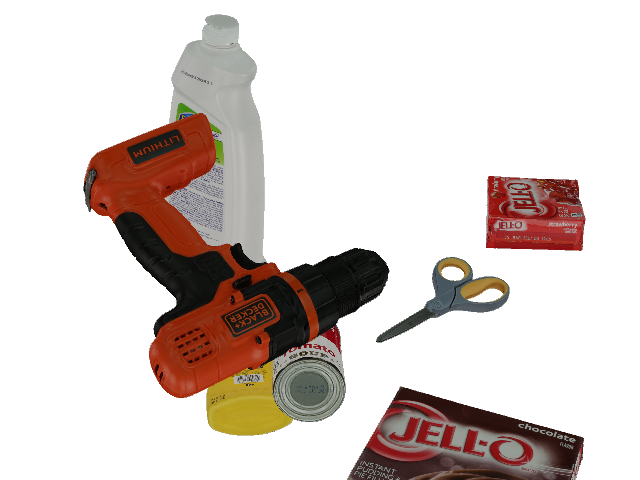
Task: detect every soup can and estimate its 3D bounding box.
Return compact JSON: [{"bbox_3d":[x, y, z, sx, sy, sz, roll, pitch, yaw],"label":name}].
[{"bbox_3d":[-0.012,0.117,1.005,0.068,0.068,0.102,0,22,-2],"label":"soup can"}]

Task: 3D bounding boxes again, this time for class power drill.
[{"bbox_3d":[-0.067,0.000,0.754,0.184,0.188,0.057,-24,-24,-27],"label":"power drill"}]

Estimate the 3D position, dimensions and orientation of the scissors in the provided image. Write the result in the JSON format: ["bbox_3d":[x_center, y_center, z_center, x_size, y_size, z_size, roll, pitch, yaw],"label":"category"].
[{"bbox_3d":[0.118,0.061,1.162,0.201,0.016,0.096,-11,41,-32],"label":"scissors"}]

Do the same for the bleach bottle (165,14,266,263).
[{"bbox_3d":[-0.090,-0.078,0.966,0.103,0.251,0.068,21,34,20],"label":"bleach bottle"}]

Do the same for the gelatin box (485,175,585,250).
[{"bbox_3d":[0.168,-0.023,0.842,0.073,0.030,0.089,3,24,9],"label":"gelatin box"}]

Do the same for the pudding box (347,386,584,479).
[{"bbox_3d":[0.080,0.132,0.589,0.114,0.039,0.089,15,33,17],"label":"pudding box"}]

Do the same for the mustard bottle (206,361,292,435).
[{"bbox_3d":[-0.088,0.146,1.244,0.096,0.058,0.191,-5,30,-6],"label":"mustard bottle"}]
